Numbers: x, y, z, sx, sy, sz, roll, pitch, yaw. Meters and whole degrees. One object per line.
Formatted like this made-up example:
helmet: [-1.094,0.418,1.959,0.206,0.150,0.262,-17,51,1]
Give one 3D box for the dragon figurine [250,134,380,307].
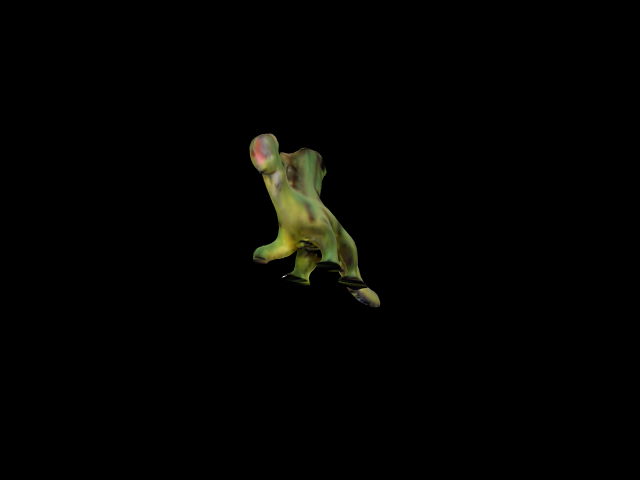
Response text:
dragon figurine: [0.003,-0.043,0.850,0.121,0.247,0.405,-12,-26,25]
